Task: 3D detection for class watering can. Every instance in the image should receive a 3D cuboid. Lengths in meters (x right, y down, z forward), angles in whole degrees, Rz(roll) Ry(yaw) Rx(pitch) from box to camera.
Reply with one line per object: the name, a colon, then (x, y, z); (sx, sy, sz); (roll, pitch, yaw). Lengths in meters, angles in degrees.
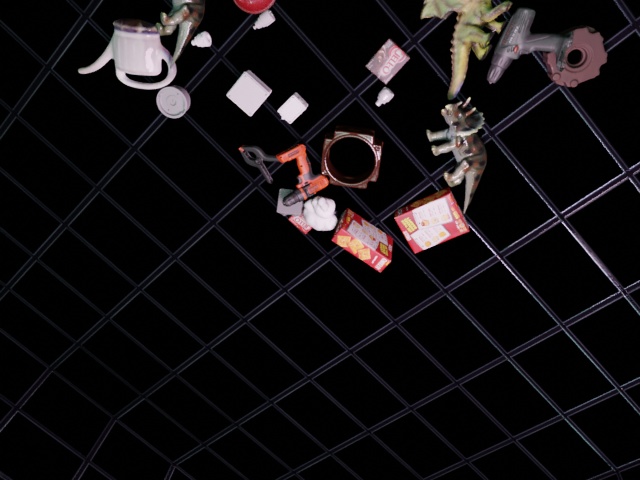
watering can: (-0.647, -0.622, 1.711); (0.348, 0.106, 0.220); (9, 117, 3)

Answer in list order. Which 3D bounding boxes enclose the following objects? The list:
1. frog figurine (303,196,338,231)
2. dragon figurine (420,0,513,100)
frog figurine: (0.006, -0.092, 1.830); (0.123, 0.160, 0.137); (-40, 96, 0)
dragon figurine: (0.415, -0.653, 1.545); (0.244, 0.124, 0.403); (37, 116, 10)
